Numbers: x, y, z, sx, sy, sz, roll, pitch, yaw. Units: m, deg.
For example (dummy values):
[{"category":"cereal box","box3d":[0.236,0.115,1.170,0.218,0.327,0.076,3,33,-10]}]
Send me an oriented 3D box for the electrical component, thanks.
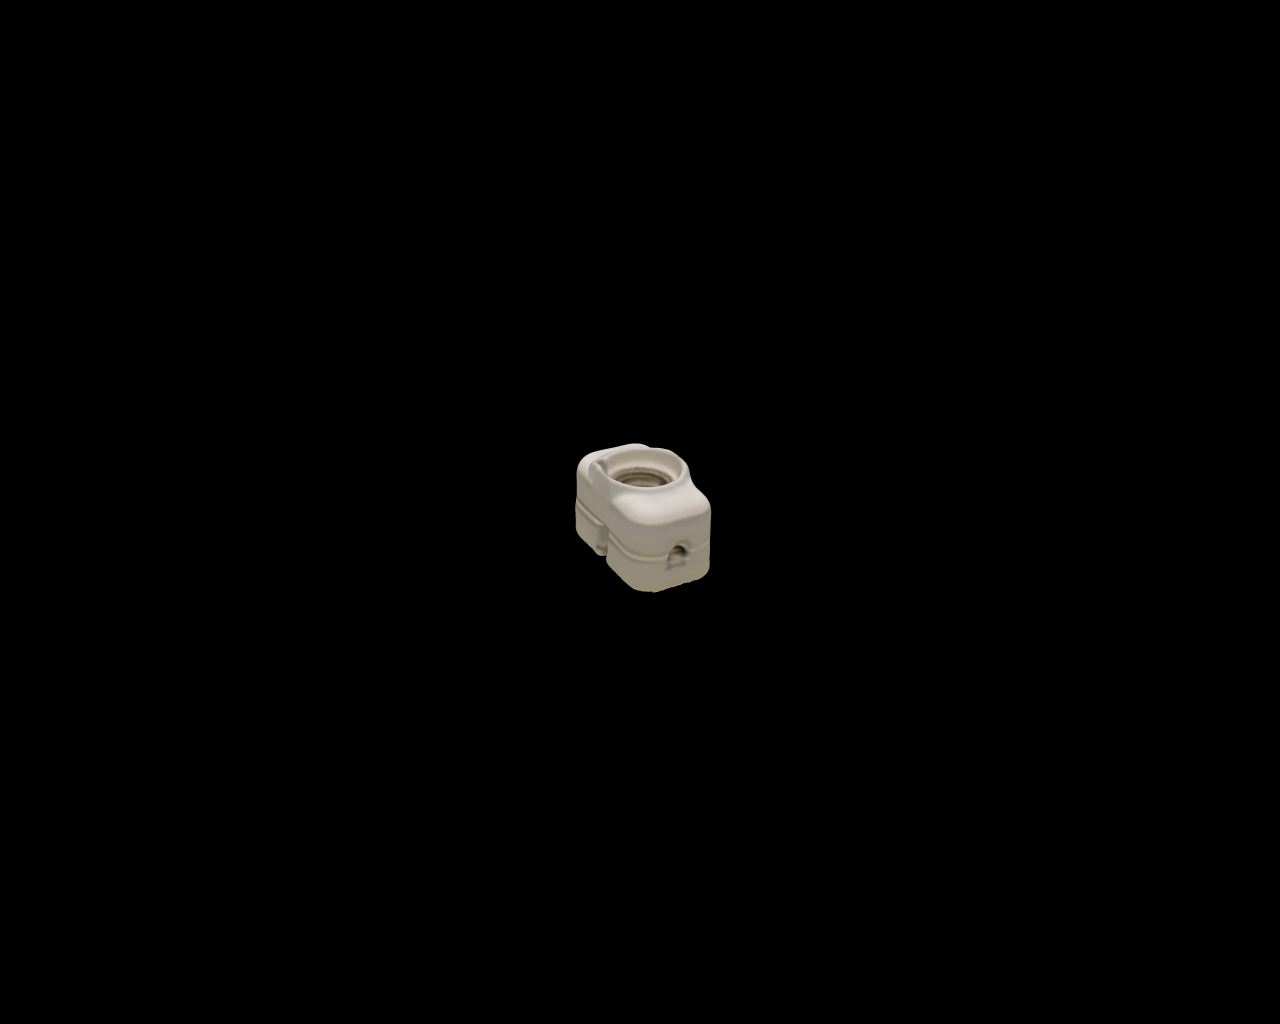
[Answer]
[{"category":"electrical component","box3d":[0.001,-0.003,0.650,0.054,0.059,0.095,-14,32,-24]}]
